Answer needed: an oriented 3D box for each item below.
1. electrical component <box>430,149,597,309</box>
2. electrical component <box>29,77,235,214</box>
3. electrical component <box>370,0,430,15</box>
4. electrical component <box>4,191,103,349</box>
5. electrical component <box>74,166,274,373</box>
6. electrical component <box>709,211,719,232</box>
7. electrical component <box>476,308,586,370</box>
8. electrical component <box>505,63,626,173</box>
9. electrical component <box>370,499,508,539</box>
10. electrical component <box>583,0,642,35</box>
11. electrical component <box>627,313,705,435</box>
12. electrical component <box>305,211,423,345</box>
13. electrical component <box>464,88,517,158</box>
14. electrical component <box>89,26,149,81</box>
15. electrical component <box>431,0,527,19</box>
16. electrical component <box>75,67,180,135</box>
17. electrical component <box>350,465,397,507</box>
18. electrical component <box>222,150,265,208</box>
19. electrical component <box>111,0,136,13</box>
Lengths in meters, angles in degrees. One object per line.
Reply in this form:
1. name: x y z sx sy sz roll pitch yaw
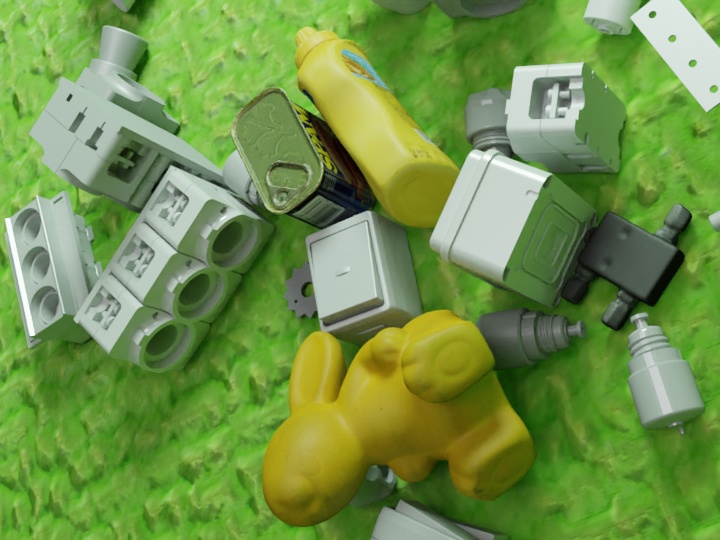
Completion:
1. electrical component: 0.103 -0.026 0.715 0.057 0.113 0.078 25 91 31
2. electrical component: -0.185 -0.087 0.887 0.089 0.150 0.061 38 97 33
3. electrical component: 0.008 -0.236 0.850 0.079 0.077 0.044 1 78 32
4. electrical component: -0.271 0.002 0.970 0.079 0.063 0.121 -31 63 22
5. electrical component: -0.148 0.004 0.877 0.062 0.089 0.150 39 99 33
6. electrical component: 0.250 -0.043 0.676 0.061 0.035 0.035 -31 63 25
7. electrical component: 0.115 0.045 0.733 0.078 0.040 0.040 -11 72 29
8. electrical component: 0.137 -0.101 0.727 0.056 0.089 0.050 3 79 33
9. electrical component: 0.059 0.196 0.716 0.096 0.062 0.061 18 87 34
10. electrical component: 0.183 -0.199 0.755 0.044 0.044 0.065 20 93 34
11. electrical component: 0.189 0.065 0.682 0.040 0.040 0.078 -24 66 25
12. electrical component: 0.000 0.000 0.804 0.062 0.061 0.096 -21 67 26
13. electrical component: 0.098 -0.097 0.779 0.043 0.043 0.062 -10 73 29
14. electrical component: -0.228 -0.194 1.006 0.045 0.045 0.055 18 88 34
15. electrical component: 0.071 -0.242 0.769 0.089 0.150 0.061 -11 71 29
16. electrical component: -0.210 -0.138 0.953 0.050 0.089 0.055 39 99 33
17. electrical component: -0.005 0.156 0.782 0.061 0.035 0.035 -26 65 27
18. electrical component: -0.079 -0.070 0.883 0.078 0.040 0.040 39 99 33
19. electrical component: -0.240 -0.298 1.011 0.064 0.099 0.099 -49 58 4
